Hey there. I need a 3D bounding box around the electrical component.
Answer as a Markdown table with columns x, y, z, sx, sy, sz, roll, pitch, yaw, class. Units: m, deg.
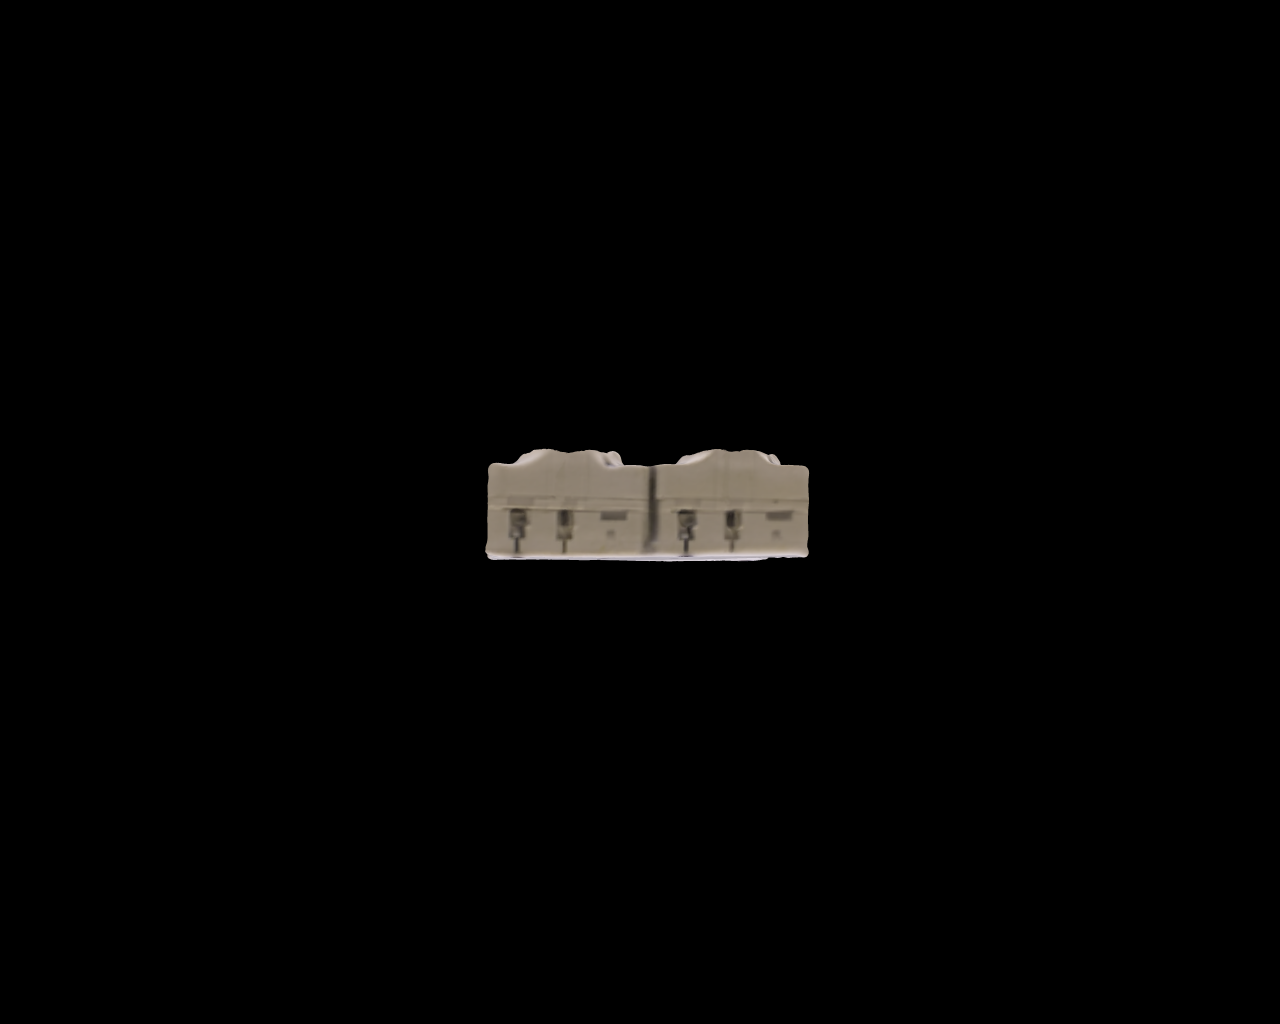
| x | y | z | sx | sy | sz | roll | pitch | yaw | class |
| --- | --- | --- | --- | --- | --- | --- | --- | --- | --- |
| 0.001 | -0.003 | 0.650 | 0.186 | 0.060 | 0.105 | 0 | -3 | -7 | electrical component |
